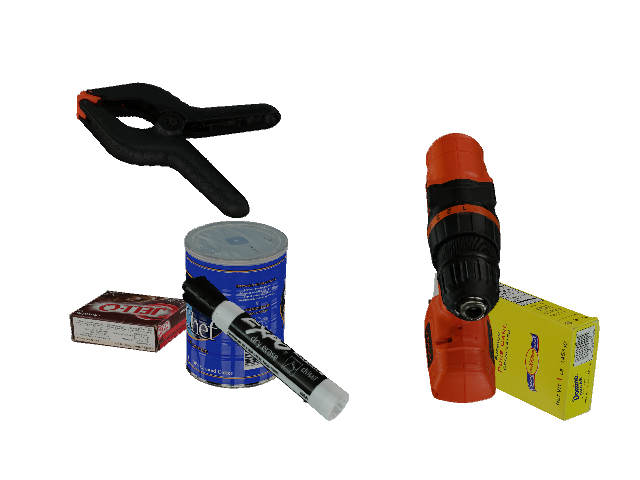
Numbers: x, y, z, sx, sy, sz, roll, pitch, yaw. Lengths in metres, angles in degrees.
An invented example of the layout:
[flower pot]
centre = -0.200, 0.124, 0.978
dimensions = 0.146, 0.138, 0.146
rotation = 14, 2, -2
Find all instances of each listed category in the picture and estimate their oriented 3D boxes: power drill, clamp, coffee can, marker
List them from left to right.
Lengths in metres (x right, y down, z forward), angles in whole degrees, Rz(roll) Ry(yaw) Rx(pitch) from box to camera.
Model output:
[clamp]
centre = -0.117, -0.095, 0.902
dimensions = 0.171, 0.120, 0.039
rotation = 26, -42, 1
[coffee can]
centre = -0.085, 0.063, 1.078
dimensions = 0.103, 0.140, 0.103
rotation = 2, 22, -1
[marker]
centre = -0.034, 0.059, 0.613
dimensions = 0.121, 0.020, 0.020
rotation = 37, 15, 22
[power drill]
centre = 0.110, 0.038, 0.822
dimensions = 0.057, 0.188, 0.184
rotation = 0, 42, 5

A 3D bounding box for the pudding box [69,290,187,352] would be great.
[pudding box]
centre = -0.220, 0.093, 1.239
dimensions = 0.114, 0.039, 0.090
rotation = 3, 15, 18

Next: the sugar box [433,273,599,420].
[sugar box]
centre = 0.179, 0.094, 1.018
dimensions = 0.048, 0.093, 0.177
rotation = -12, 21, -39
